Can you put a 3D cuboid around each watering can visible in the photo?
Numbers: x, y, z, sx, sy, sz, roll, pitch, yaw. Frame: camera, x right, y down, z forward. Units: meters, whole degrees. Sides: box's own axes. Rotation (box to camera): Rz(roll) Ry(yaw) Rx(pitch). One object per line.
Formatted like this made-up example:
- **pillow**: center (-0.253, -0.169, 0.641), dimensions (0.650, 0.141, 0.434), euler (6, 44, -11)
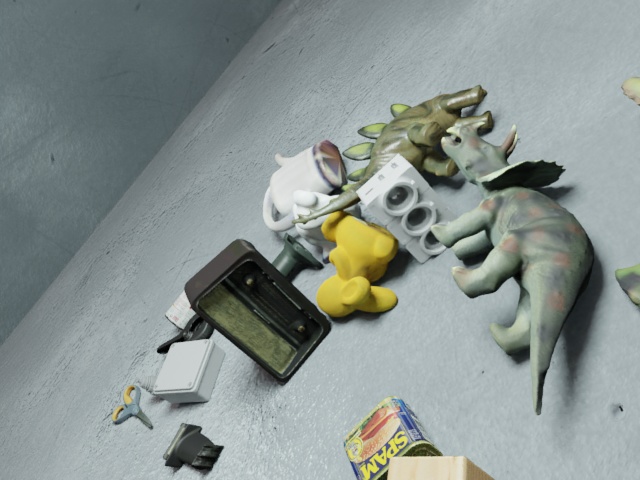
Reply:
- **watering can**: center (-0.045, -0.158, 1.214), dimensions (0.222, 0.102, 0.356), euler (-32, 33, 22)

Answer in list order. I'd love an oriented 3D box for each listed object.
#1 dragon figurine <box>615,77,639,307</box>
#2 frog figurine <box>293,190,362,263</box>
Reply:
- **dragon figurine**: center (0.398, -0.030, 0.518), dimensions (0.241, 0.121, 0.417), euler (-50, 28, 11)
- **frog figurine**: center (0.003, -0.049, 0.970), dimensions (0.136, 0.157, 0.125), euler (-15, 41, 44)
